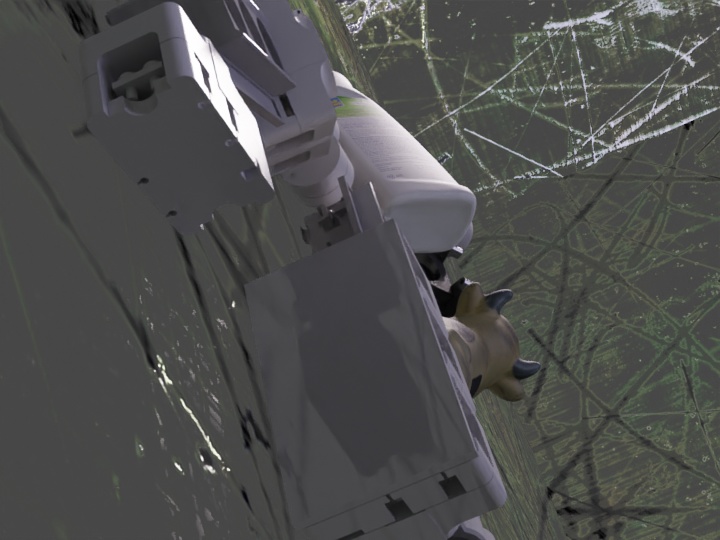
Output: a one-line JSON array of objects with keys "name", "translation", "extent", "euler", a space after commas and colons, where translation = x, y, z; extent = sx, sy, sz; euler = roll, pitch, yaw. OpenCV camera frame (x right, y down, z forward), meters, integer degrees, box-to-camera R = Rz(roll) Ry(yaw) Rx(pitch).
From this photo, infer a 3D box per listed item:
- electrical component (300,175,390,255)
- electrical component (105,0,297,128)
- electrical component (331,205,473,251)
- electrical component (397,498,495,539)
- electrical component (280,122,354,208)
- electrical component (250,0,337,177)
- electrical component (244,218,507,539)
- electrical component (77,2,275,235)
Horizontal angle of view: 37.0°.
[{"name": "electrical component", "translation": [0.000, 0.000, 0.802], "extent": [0.078, 0.063, 0.121], "euler": [59, 10, -45]}, {"name": "electrical component", "translation": [-0.083, -0.117, 0.575], "extent": [0.121, 0.063, 0.078], "euler": [12, 55, -81]}, {"name": "electrical component", "translation": [0.038, -0.056, 1.032], "extent": [0.074, 0.138, 0.052], "euler": [40, 66, -74]}, {"name": "electrical component", "translation": [0.050, 0.159, 0.700], "extent": [0.073, 0.052, 0.138], "euler": [-104, 168, -55]}, {"name": "electrical component", "translation": [-0.052, -0.123, 0.861], "extent": [0.073, 0.052, 0.138], "euler": [54, 14, -59]}, {"name": "electrical component", "translation": [-0.074, -0.162, 0.698], "extent": [0.105, 0.060, 0.186], "euler": [125, -58, -81]}, {"name": "electrical component", "translation": [0.005, 0.060, 0.537], "extent": [0.061, 0.089, 0.150], "euler": [59, 10, -46]}, {"name": "electrical component", "translation": [-0.081, -0.068, 0.480], "extent": [0.089, 0.050, 0.055], "euler": [57, 13, -53]}]
